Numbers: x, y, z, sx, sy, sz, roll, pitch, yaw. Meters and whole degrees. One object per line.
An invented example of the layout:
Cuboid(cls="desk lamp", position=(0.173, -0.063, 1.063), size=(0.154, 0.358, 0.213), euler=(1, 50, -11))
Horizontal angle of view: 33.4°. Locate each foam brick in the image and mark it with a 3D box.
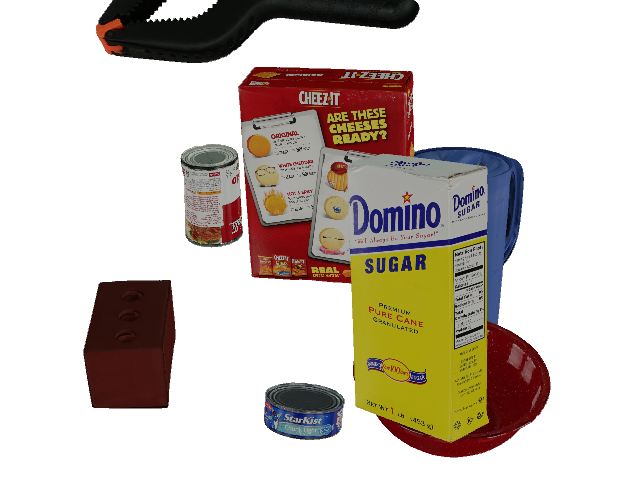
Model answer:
Cuboid(cls="foam brick", position=(-0.129, 0.070, 0.730), size=(0.053, 0.051, 0.078), euler=(-1, 34, -3))

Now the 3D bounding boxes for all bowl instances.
Cuboid(cls="bowl", position=(0.107, 0.129, 0.889), size=(0.162, 0.055, 0.162), euler=(1, 33, -1))

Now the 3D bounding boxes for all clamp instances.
Cuboid(cls="clamp", position=(-0.048, -0.171, 0.724), size=(0.210, 0.165, 0.036), euler=(-32, -18, -6))

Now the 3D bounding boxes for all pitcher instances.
Cuboid(cls="pitcher", position=(0.171, 0.012, 1.302), size=(0.149, 0.243, 0.145), euler=(1, 23, 9))

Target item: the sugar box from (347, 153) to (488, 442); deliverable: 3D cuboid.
Cuboid(cls="sugar box", position=(0.064, 0.035, 0.707), size=(0.048, 0.176, 0.094), euler=(-18, 20, -40))

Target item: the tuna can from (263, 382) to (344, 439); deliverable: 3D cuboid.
Cuboid(cls="tuna can", position=(-0.018, 0.183, 1.149), size=(0.086, 0.034, 0.086), euler=(5, 12, -1))

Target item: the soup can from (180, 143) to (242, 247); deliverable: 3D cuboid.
Cuboid(cls="soup can", position=(-0.126, -0.053, 1.239), size=(0.068, 0.102, 0.068), euler=(-1, 28, 0))

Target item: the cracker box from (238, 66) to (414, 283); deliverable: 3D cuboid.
Cuboid(cls="cracker box", position=(0.010, -0.064, 1.074), size=(0.164, 0.214, 0.072), euler=(3, 29, 10))
